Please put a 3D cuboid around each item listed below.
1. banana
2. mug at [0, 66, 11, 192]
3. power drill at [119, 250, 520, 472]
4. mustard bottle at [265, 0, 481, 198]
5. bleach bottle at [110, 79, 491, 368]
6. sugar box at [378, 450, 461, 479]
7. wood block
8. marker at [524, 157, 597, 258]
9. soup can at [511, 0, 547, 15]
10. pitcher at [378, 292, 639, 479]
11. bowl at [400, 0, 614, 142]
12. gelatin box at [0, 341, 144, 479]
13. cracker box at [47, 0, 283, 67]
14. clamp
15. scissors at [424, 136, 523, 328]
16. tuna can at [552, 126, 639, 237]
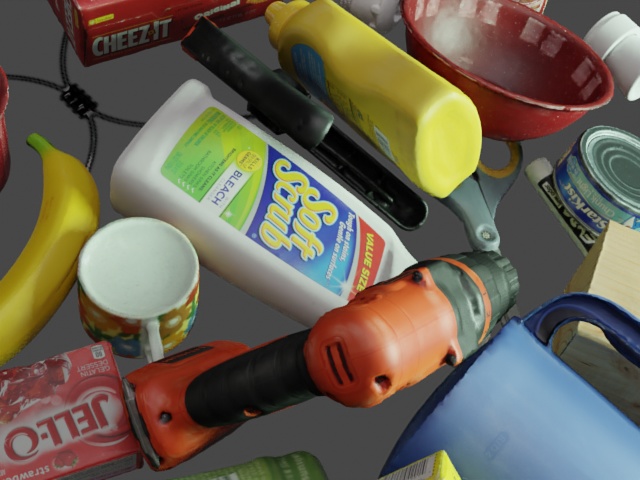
[{"bbox_3d":[-0.181,0.017,0.656,0.070,0.037,0.197,4,53,18],"label":"banana"},{"bbox_3d":[-0.250,-0.063,0.666,0.117,0.081,0.093,-17,62,-19],"label":"mug"},{"bbox_3d":[0.001,0.059,0.566,0.184,0.188,0.057,-15,82,-58],"label":"power drill"},{"bbox_3d":[0.025,-0.112,0.728,0.058,0.096,0.192,-43,57,-7],"label":"mustard bottle"},{"bbox_3d":[-0.004,0.001,0.678,0.251,0.068,0.102,31,59,8],"label":"bleach bottle"},{"bbox_3d":[0.060,0.200,0.510,0.093,0.048,0.176,-28,93,15],"label":"sugar box"},{"bbox_3d":[0.248,0.083,0.648,0.206,0.090,0.090,23,57,6],"label":"wood block"},{"bbox_3d":[0.181,-0.006,0.735,0.020,0.020,0.121,-20,64,-21],"label":"marker"},{"bbox_3d":[0.154,-0.218,0.817,0.068,0.102,0.068,4,58,-7],"label":"soup can"},{"bbox_3d":[0.158,0.154,0.561,0.243,0.149,0.144,39,49,11],"label":"pitcher"},{"bbox_3d":[0.124,-0.118,0.759,0.162,0.055,0.162,14,36,-11],"label":"bowl"},{"bbox_3d":[-0.152,0.105,0.605,0.089,0.030,0.073,-15,61,-17],"label":"gelatin box"},{"bbox_3d":[-0.143,-0.246,0.807,0.164,0.072,0.214,-21,64,-19],"label":"cracker box"},{"bbox_3d":[-0.028,-0.091,0.697,0.210,0.164,0.036,42,93,26],"label":"clamp"},{"bbox_3d":[0.125,-0.012,0.732,0.096,0.016,0.202,-20,63,-20],"label":"scissors"},{"bbox_3d":[0.206,-0.038,0.737,0.086,0.034,0.086,16,46,-17],"label":"tuna can"}]
